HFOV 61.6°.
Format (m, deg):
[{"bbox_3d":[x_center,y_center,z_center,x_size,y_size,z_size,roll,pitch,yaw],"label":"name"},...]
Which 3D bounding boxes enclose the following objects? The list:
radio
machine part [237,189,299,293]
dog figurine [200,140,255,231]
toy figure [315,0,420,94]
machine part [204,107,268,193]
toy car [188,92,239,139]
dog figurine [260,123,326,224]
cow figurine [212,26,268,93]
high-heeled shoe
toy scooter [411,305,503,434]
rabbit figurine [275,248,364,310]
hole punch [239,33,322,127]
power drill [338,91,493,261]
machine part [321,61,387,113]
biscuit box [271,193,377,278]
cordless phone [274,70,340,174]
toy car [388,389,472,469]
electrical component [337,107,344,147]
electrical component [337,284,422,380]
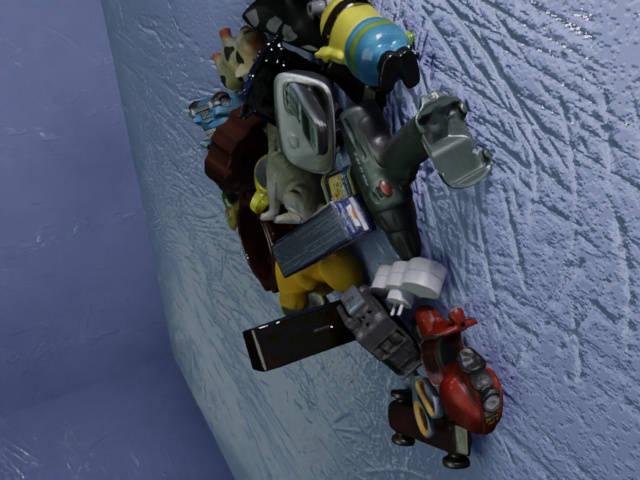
[{"bbox_3d":[-0.012,0.153,0.910,0.131,0.230,0.073,145,110,-68],"label":"radio"},{"bbox_3d":[-0.107,-0.002,1.170,0.201,0.087,0.201,55,151,32],"label":"machine part"},{"bbox_3d":[-0.182,-0.129,1.226,0.192,0.108,0.219,20,128,56],"label":"dog figurine"},{"bbox_3d":[0.062,-0.249,0.680,0.180,0.082,0.089,54,130,48],"label":"toy figure"},{"bbox_3d":[-0.140,-0.176,1.026,0.056,0.179,0.179,37,143,16],"label":"machine part"},{"bbox_3d":[-0.180,-0.235,1.066,0.109,0.161,0.102,-13,99,25],"label":"toy car"},{"bbox_3d":[-0.034,-0.127,0.927,0.173,0.121,0.190,8,103,44],"label":"dog figurine"},{"bbox_3d":[-0.147,-0.342,1.037,0.195,0.085,0.127,-21,89,68],"label":"cow figurine"},{"bbox_3d":[-0.047,-0.349,0.885,0.145,0.086,0.249,47,179,-15],"label":"high-heeled shoe"},{"bbox_3d":[0.180,0.153,0.689,0.135,0.075,0.184,99,148,-60],"label":"toy scooter"},{"bbox_3d":[0.010,0.044,0.967,0.173,0.122,0.162,6,102,48],"label":"rabbit figurine"},{"bbox_3d":[-0.062,-0.239,0.857,0.142,0.116,0.092,-65,17,4],"label":"hole punch"},{"bbox_3d":[0.119,-0.083,0.679,0.232,0.086,0.207,64,162,-4],"label":"power drill"},{"bbox_3d":[0.050,-0.217,0.774,0.139,0.039,0.084,49,154,37],"label":"machine part"},{"bbox_3d":[-0.002,-0.003,0.830,0.203,0.059,0.063,-31,83,52],"label":"biscuit box"},{"bbox_3d":[-0.007,-0.140,0.734,0.184,0.089,0.146,-108,12,-52],"label":"cordless phone"},{"bbox_3d":[0.170,0.285,0.827,0.202,0.053,0.089,165,108,-63],"label":"toy car"},{"bbox_3d":[0.008,-0.175,0.867,0.078,0.045,0.102,38,141,0],"label":"electrical component"},{"bbox_3d":[0.085,0.129,0.801,0.134,0.058,0.115,44,-176,-23],"label":"electrical component"}]
